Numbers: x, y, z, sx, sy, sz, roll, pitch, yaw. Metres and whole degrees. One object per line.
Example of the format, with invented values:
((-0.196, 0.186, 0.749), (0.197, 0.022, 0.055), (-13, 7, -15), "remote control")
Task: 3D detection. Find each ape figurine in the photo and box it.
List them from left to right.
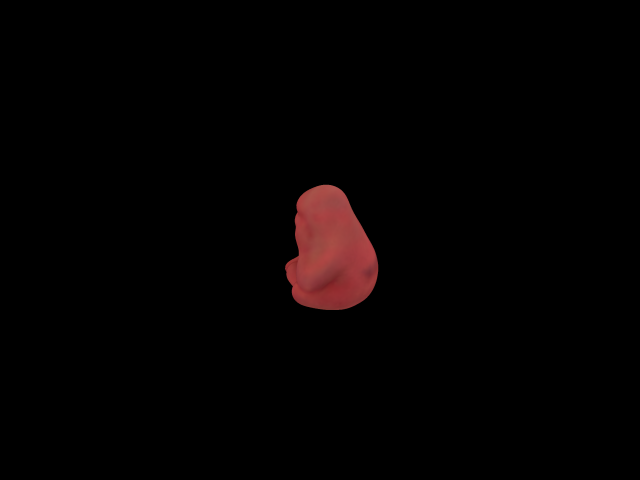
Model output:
((0.004, 0.001, 0.400), (0.076, 0.092, 0.078), (14, 40, 18), "ape figurine")
